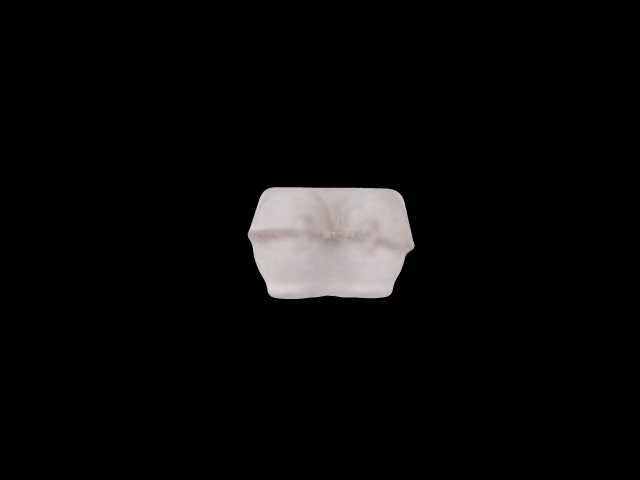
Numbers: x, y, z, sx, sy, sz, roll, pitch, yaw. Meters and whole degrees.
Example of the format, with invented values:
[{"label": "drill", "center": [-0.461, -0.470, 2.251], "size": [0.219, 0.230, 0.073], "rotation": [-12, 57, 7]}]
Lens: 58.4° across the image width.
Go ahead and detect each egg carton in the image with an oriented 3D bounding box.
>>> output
[{"label": "egg carton", "center": [0.004, 0.001, 0.400], "size": [0.107, 0.069, 0.150], "rotation": [0, 0, -7]}]
